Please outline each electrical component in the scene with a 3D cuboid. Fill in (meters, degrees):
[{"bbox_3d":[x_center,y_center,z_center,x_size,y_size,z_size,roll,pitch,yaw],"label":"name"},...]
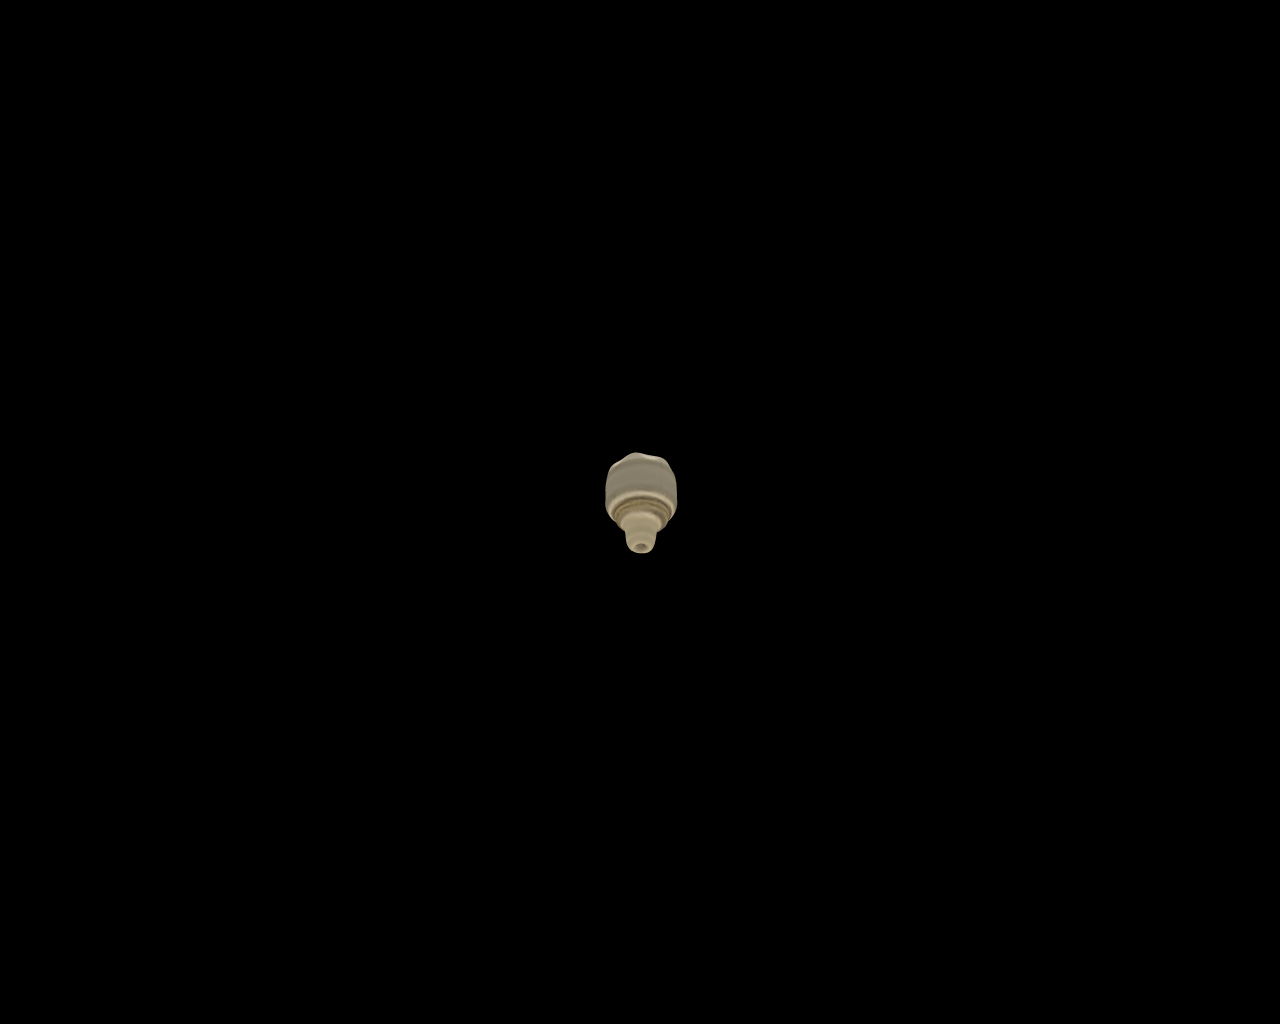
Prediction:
[{"bbox_3d":[0.001,-0.003,0.650,0.043,0.062,0.043,0,-37,0],"label":"electrical component"}]
